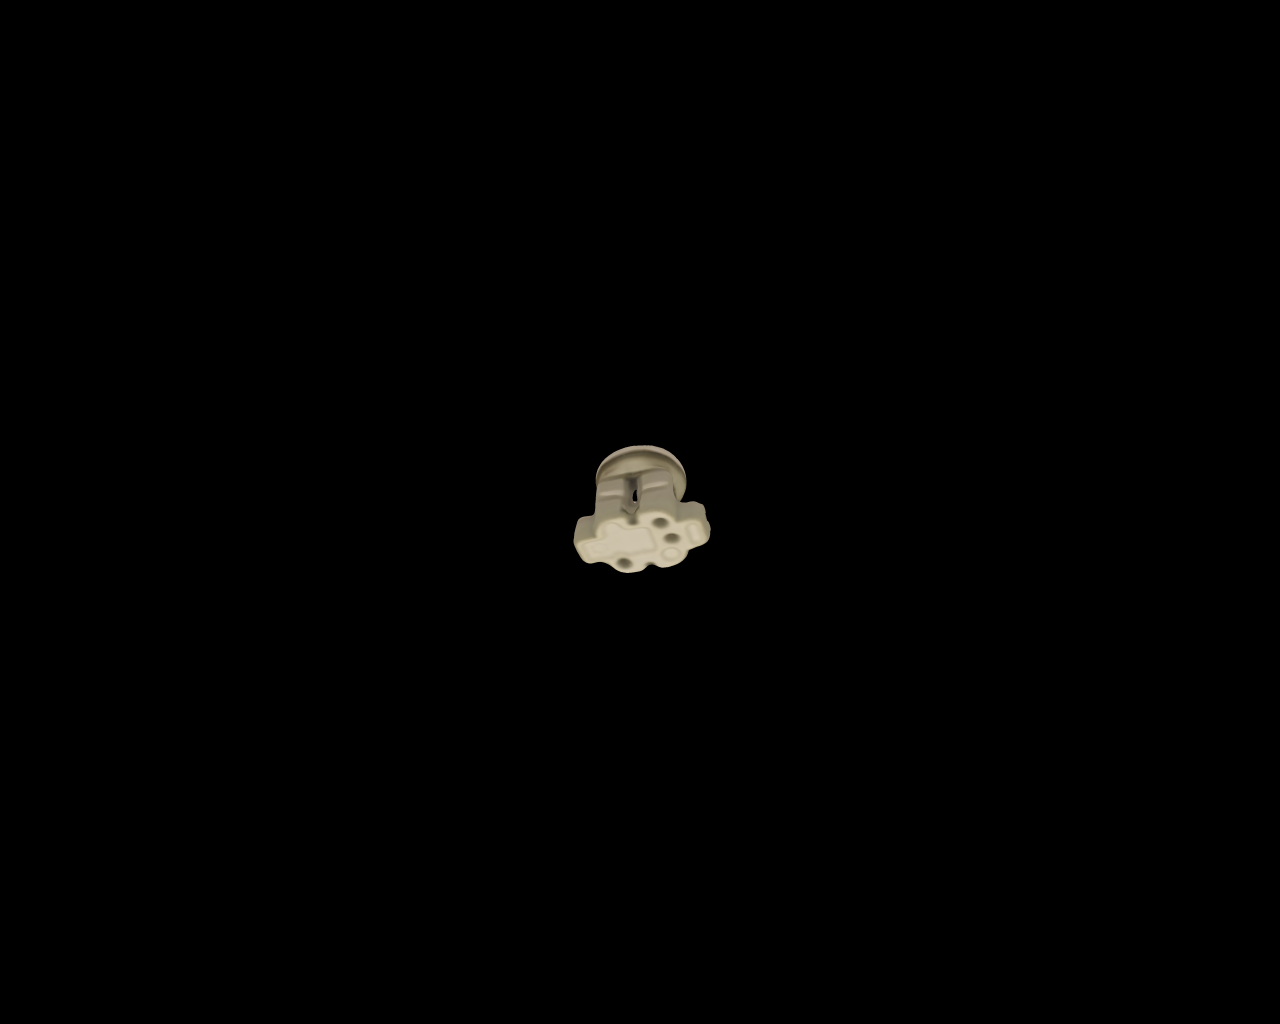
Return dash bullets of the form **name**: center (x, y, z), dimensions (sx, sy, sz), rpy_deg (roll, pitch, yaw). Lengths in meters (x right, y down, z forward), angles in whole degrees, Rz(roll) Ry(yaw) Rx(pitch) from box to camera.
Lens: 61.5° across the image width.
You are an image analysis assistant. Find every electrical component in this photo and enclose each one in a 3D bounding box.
- **electrical component**: center (0.001, -0.003, 0.650), dimensions (0.078, 0.057, 0.058), rpy_deg (-10, -43, 11)
